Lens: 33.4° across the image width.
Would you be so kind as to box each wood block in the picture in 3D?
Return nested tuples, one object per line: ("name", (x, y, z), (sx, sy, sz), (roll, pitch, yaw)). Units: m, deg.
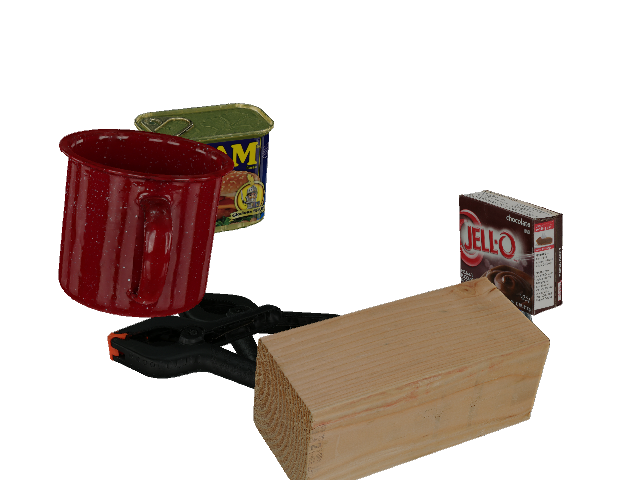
("wood block", (0.061, 0.109, 0.825), (0.205, 0.090, 0.091), (-13, 39, -25))

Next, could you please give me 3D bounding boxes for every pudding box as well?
("pudding box", (0.172, 0.008, 0.977), (0.039, 0.090, 0.114), (-14, 19, -28))

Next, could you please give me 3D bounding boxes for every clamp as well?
("clamp", (-0.114, 0.096, 1.029), (0.171, 0.039, 0.120), (7, 26, 5))
("clamp", (-0.096, 0.103, 1.257), (0.210, 0.036, 0.164), (14, 23, 27))

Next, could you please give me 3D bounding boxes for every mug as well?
("mug", (-0.095, -0.005, 0.570), (0.093, 0.081, 0.117), (3, 19, -20))

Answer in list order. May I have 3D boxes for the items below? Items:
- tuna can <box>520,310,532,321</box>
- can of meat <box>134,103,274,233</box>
("tuna can", (0.225, 0.094, 1.236), (0.034, 0.086, 0.086), (-12, -3, 15))
("can of meat", (-0.089, -0.053, 0.817), (0.101, 0.084, 0.057), (-10, 31, -25))
